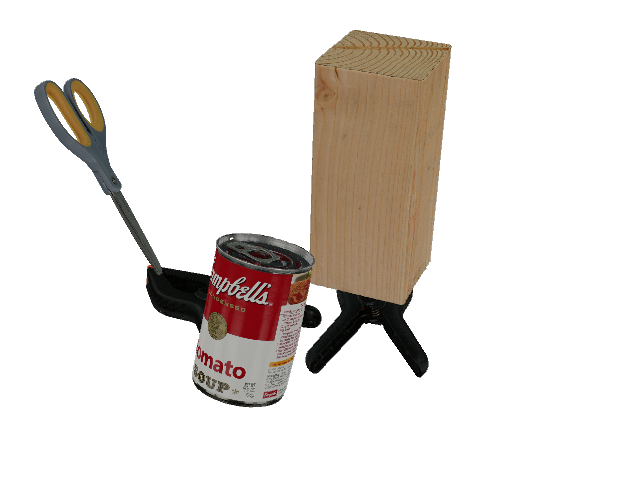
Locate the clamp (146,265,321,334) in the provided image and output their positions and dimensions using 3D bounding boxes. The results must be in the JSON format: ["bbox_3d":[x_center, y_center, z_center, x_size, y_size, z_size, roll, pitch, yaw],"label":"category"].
[{"bbox_3d":[-0.126,0.076,1.188,0.210,0.036,0.164,19,22,28],"label":"clamp"}]

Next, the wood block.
[{"bbox_3d":[0.048,-0.062,0.908,0.091,0.206,0.090,13,32,18],"label":"wood block"}]

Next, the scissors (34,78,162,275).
[{"bbox_3d":[-0.195,-0.069,0.989,0.016,0.201,0.096,-23,28,19],"label":"scissors"}]

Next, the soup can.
[{"bbox_3d":[-0.047,0.054,0.731,0.068,0.102,0.068,12,17,-4],"label":"soup can"}]

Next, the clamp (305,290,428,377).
[{"bbox_3d":[0.062,0.073,1.090,0.120,0.171,0.039,11,-39,11],"label":"clamp"}]
